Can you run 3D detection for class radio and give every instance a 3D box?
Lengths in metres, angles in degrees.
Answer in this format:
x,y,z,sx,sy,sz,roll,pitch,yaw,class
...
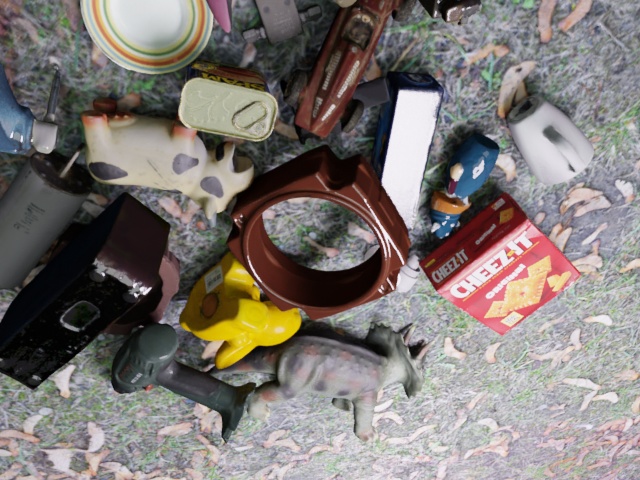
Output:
x,y,z,sx,sy,sz,roll,pitch,yaw,class
-0.279,0.060,0.619,0.229,0.131,0.073,-40,120,17,radio

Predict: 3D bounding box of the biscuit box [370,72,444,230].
x,y,z,sx,sy,sz,roll,pitch,yaw,class
0.104,-0.111,0.698,0.063,0.059,0.202,0,124,-12,biscuit box

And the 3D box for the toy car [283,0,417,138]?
x,y,z,sx,sy,sz,roll,pitch,yaw,class
0.033,-0.210,0.580,0.089,0.053,0.202,25,91,-19,toy car

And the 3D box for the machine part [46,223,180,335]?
x,y,z,sx,sy,sz,roll,pitch,yaw,class
-0.279,0.049,0.727,0.179,0.056,0.179,-5,125,-8,machine part

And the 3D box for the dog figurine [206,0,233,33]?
x,y,z,sx,sy,sz,roll,pitch,yaw,class
-0.146,-0.288,0.476,0.192,0.109,0.219,-22,119,0,dog figurine

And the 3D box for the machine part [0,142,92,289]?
x,y,z,sx,sy,sz,roll,pitch,yaw,class
-0.352,-0.022,0.647,0.079,0.079,0.243,35,112,-30,machine part

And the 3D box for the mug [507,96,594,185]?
x,y,z,sx,sy,sz,roll,pitch,yaw,class
0.298,-0.131,0.705,0.081,0.110,0.107,-40,112,21,mug

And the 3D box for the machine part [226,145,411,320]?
x,y,z,sx,sy,sz,roll,pitch,yaw,class
-0.001,-0.002,0.693,0.201,0.087,0.200,-22,118,26,machine part

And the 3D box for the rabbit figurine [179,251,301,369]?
x,y,z,sx,sy,sz,roll,pitch,yaw,class
-0.105,0.120,0.783,0.162,0.122,0.173,-45,140,21,rabbit figurine

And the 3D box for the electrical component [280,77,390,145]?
x,y,z,sx,sy,sz,roll,pitch,yaw,class
0.019,-0.170,0.646,0.119,0.048,0.074,-22,126,2,electrical component

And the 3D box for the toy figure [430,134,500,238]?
x,y,z,sx,sy,sz,roll,pitch,yaw,class
0.194,-0.072,0.749,0.064,0.058,0.154,14,125,-15,toy figure

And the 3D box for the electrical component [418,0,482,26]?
x,y,z,sx,sy,sz,roll,pitch,yaw,class
0.134,-0.273,0.573,0.045,0.102,0.078,-10,135,-11,electrical component

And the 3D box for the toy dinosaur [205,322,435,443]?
x,y,z,sx,sy,sz,roll,pitch,yaw,class
0.006,0.203,0.866,0.405,0.131,0.192,12,108,-15,toy dinosaur

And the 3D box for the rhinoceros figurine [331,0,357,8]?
x,y,z,sx,sy,sz,roll,pitch,yaw,class
0.054,-0.318,0.519,0.190,0.112,0.073,-37,166,6,rhinoceros figurine

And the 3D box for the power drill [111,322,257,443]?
x,y,z,sx,sy,sz,roll,pitch,yaw,class
-0.205,0.212,0.787,0.207,0.086,0.232,33,139,0,power drill

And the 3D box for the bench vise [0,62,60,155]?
x,y,z,sx,sy,sz,roll,pitch,yaw,class
-0.393,-0.094,0.561,0.223,0.129,0.240,-3,147,-28,bench vise

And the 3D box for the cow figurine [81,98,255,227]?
x,y,z,sx,sy,sz,roll,pitch,yaw,class
-0.174,-0.089,0.637,0.195,0.086,0.127,6,124,-13,cow figurine

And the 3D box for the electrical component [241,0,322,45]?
x,y,z,sx,sy,sz,roll,pitch,yaw,class
-0.047,-0.252,0.590,0.094,0.021,0.063,-20,126,2,electrical component
